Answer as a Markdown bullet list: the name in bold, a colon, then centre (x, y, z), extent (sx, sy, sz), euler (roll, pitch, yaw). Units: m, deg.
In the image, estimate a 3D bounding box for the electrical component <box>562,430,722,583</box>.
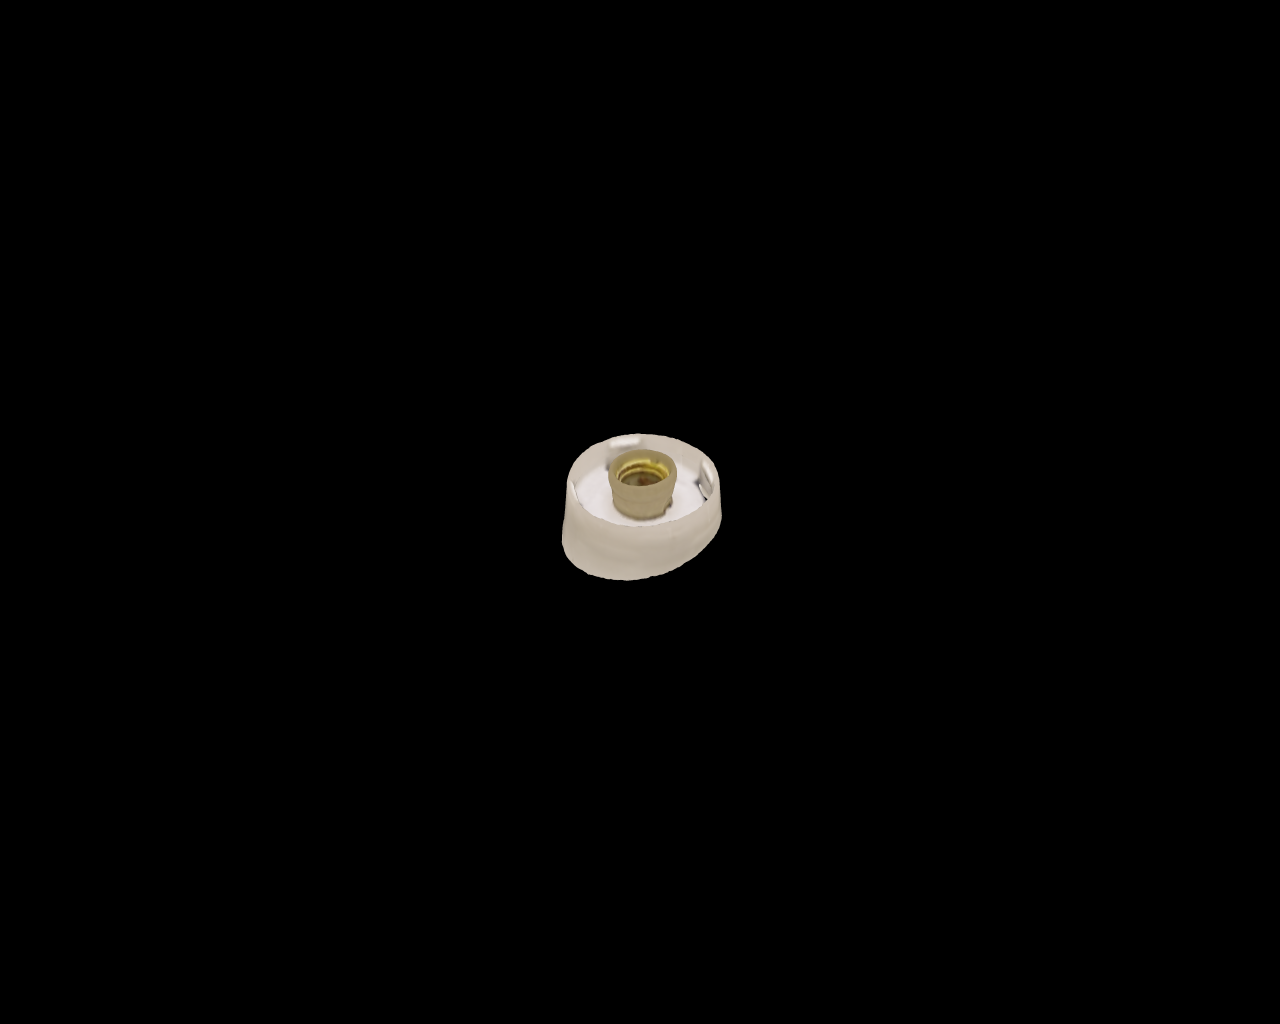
- **electrical component**: centre (0.001, -0.003, 0.650), extent (0.099, 0.064, 0.099), euler (0, 40, 0)
